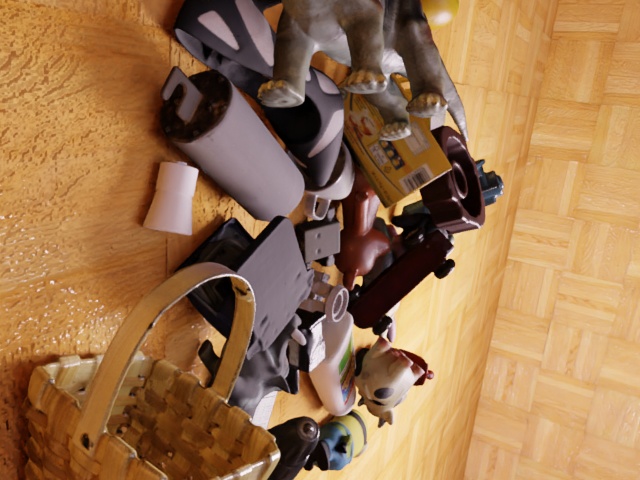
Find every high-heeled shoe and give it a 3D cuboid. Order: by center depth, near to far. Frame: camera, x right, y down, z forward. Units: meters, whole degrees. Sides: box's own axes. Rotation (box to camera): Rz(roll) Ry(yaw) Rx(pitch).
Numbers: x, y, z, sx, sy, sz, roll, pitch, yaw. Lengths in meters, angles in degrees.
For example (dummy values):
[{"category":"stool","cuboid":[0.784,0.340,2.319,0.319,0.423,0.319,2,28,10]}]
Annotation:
[{"category":"high-heeled shoe","cuboid":[-0.054,-0.137,0.549,0.145,0.086,0.248,-43,129,-37]}]

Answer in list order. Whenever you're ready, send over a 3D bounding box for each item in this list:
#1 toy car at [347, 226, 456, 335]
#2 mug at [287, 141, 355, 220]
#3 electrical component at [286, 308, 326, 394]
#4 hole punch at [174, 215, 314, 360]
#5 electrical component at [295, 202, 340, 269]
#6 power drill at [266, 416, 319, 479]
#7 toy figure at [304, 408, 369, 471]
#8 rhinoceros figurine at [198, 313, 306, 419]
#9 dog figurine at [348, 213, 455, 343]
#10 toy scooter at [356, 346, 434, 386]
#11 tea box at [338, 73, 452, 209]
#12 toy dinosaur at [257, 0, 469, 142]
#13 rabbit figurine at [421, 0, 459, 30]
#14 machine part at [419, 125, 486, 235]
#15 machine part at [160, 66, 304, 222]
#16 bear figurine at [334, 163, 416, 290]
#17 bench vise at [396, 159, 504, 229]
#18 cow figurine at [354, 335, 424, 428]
[{"category":"toy car","cuboid":[0.125,0.064,0.857,0.202,0.089,0.053,-45,-177,8]},{"category":"mug","cuboid":[0.009,-0.079,0.711,0.107,0.081,0.109,21,75,-70]},{"category":"electrical component","cuboid":[-0.033,0.152,0.747,0.048,0.075,0.119,-33,127,-53]},{"category":"hole punch","cuboid":[-0.079,0.043,0.573,0.142,0.092,0.115,-54,136,-44]},{"category":"electrical component","cuboid":[-0.002,-0.003,0.771,0.078,0.045,0.102,-22,123,-24]},{"category":"power drill","cuboid":[-0.103,0.298,0.607,0.207,0.086,0.232,-47,174,-36]},{"category":"toy figure","cuboid":[0.034,0.360,0.969,0.180,0.082,0.089,14,91,-61]},{"category":"rhinoceros figurine","cuboid":[-0.084,0.159,0.608,0.112,0.073,0.190,35,73,-28]},{"category":"dog figurine","cuboid":[0.138,0.070,0.935,0.108,0.192,0.219,22,67,-69]},{"category":"toy scooter","cuboid":[0.156,0.261,1.094,0.183,0.135,0.075,10,95,-62]},{"category":"tea box","cuboid":[0.084,-0.136,0.704,0.169,0.098,0.068,60,1,1]},{"category":"toy dinosaur","cuboid":[0.047,-0.211,0.522,0.404,0.131,0.192,3,84,-57]},{"category":"rabbit figurine","cuboid":[0.078,-0.300,0.640,0.162,0.173,0.122,27,83,-67]},{"category":"machine part","cuboid":[0.208,-0.094,0.862,0.179,0.056,0.179,29,54,-49]},{"category":"machine part","cuboid":[-0.081,-0.087,0.541,0.079,0.079,0.243,-68,151,-16]},{"category":"bear figurine","cuboid":[0.080,-0.029,0.823,0.120,0.132,0.195,-86,172,-70]},{"category":"bench vise","cuboid":[0.223,-0.122,1.040,0.129,0.224,0.240,-33,101,-59]},{"category":"cow figurine","cuboid":[0.110,0.246,0.910,0.127,0.086,0.194,-46,150,-4]}]
